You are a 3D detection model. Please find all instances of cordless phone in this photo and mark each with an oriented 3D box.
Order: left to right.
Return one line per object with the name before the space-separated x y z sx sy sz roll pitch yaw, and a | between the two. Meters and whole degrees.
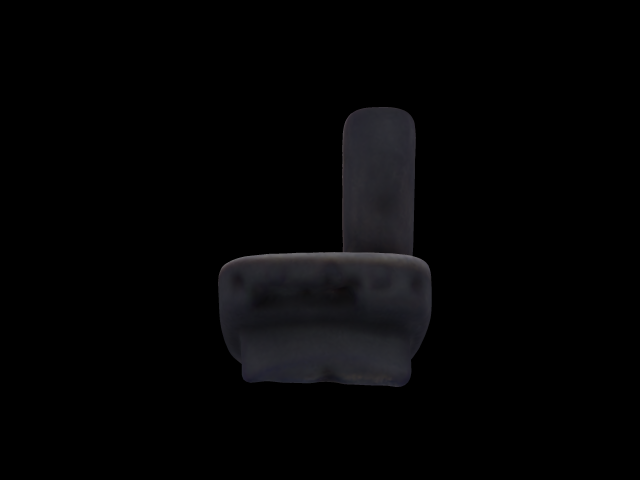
cordless phone | 0.004 0.001 0.400 0.147 0.185 0.094 0 0 -7
